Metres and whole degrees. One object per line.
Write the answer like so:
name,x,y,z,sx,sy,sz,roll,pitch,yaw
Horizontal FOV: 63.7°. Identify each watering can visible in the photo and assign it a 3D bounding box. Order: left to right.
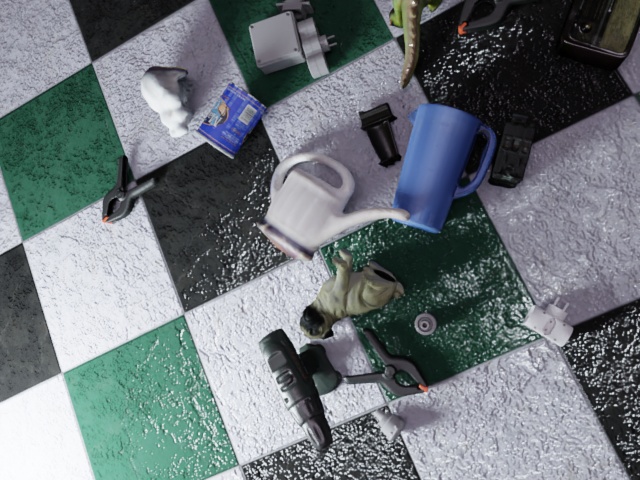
watering can,0.003,-0.054,1.069,0.352,0.103,0.224,34,93,36

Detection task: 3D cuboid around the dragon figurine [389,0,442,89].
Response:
dragon figurine,0.198,-0.540,1.040,0.122,0.241,0.413,4,82,10

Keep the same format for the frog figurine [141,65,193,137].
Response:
frog figurine,-0.363,-0.325,1.216,0.138,0.123,0.159,9,96,48
